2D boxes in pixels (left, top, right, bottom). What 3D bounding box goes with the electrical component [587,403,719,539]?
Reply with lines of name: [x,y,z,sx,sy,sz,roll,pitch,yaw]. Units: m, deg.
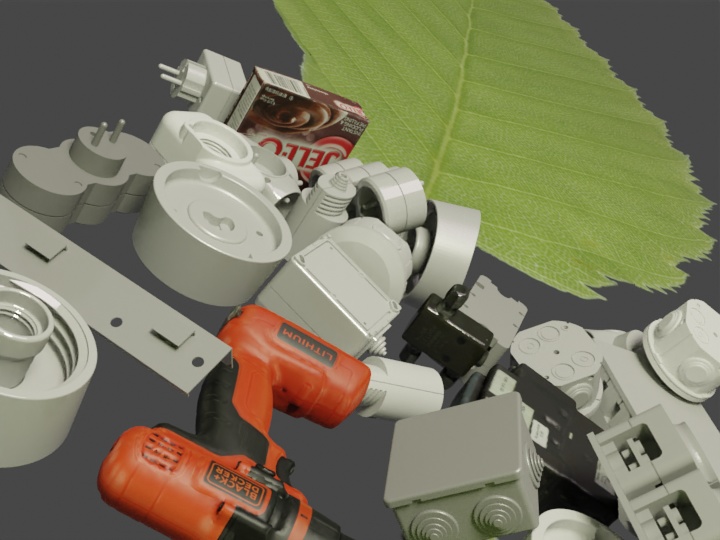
electrical component: [0.225,0.184,0.714,0.186,0.060,0.105,56,10,-40]

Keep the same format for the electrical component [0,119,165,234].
electrical component: [-0.187,-0.075,0.756,0.052,0.073,0.138,41,28,13]

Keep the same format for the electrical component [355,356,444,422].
electrical component: [0.014,0.084,0.759,0.081,0.043,0.043,15,33,-34]

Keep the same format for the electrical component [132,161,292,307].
electrical component: [-0.110,-0.020,0.769,0.108,0.060,0.108,27,28,-16]

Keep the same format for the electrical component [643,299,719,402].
electrical component: [0.289,0.069,0.931,0.080,0.051,0.080,25,41,-24]

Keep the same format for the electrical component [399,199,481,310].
electrical component: [0.068,-0.010,0.914,0.064,0.099,0.099,18,31,-18]

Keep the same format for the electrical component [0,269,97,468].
electrical component: [-0.193,0.044,0.572,0.108,0.060,0.108,27,28,-16]

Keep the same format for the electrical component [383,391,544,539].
electrical component: [0.067,0.130,0.689,0.099,0.100,0.048,-75,146,-63]

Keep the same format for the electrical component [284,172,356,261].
electrical component: [-0.033,-0.045,0.872,0.043,0.081,0.043,27,28,-16]

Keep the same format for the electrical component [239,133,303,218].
electrical component: [-0.079,-0.077,0.911,0.077,0.044,0.079,45,30,19]

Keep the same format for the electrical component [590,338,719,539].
electrical component: [0.249,0.153,0.891,0.105,0.060,0.186,19,31,-28]

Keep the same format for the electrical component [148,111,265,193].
electrical component: [-0.123,-0.080,0.852,0.095,0.059,0.054,48,30,24]

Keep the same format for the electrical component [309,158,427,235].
electrical component: [0.019,-0.067,0.921,0.074,0.052,0.138,-18,19,-25]

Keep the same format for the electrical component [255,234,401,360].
electrical component: [-0.021,0.033,0.789,0.096,0.061,0.062,45,29,4]

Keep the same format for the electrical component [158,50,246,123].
electrical component: [-0.147,-0.168,0.979,0.077,0.047,0.065,18,31,-29]

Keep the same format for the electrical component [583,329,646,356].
electrical component: [0.242,0.078,0.988,0.077,0.079,0.044,16,63,-32]

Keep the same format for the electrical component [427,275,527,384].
electrical component: [0.095,0.053,0.884,0.050,0.055,0.089,37,27,4]

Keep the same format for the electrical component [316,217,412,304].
electrical component: [0.000,0.000,0.839,0.080,0.080,0.051,36,22,3]

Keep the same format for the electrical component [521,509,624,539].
electrical component: [0.134,0.211,0.670,0.108,0.060,0.108,27,28,-16]

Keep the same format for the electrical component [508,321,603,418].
electrical component: [0.159,0.085,0.880,0.080,0.051,0.080,-2,41,2]
